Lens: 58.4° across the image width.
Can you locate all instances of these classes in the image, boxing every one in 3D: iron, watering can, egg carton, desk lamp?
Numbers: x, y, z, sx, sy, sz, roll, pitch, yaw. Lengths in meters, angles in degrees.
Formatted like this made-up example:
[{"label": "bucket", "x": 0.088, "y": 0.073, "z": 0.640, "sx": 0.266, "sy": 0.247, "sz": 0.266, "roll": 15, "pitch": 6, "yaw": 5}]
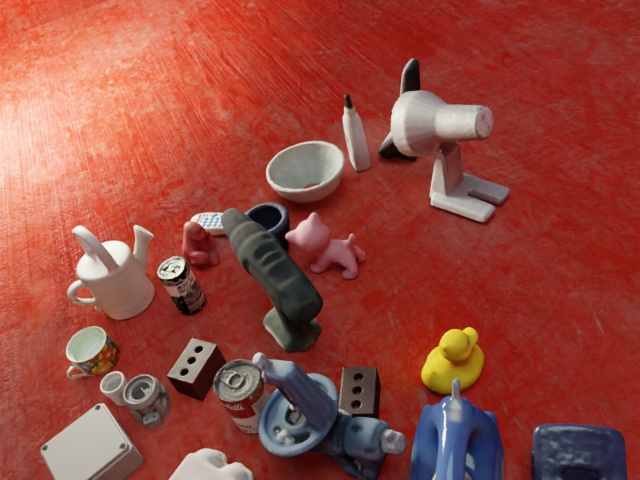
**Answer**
[{"label": "iron", "x": 0.156, "y": 0.299, "z": 0.672, "sx": 0.118, "sy": 0.142, "sz": 0.258, "roll": 1, "pitch": 46, "yaw": 17}, {"label": "watering can", "x": -0.380, "y": 0.043, "z": 1.039, "sx": 0.100, "sy": 0.194, "sz": 0.173, "roll": 10, "pitch": 49, "yaw": 24}, {"label": "egg carton", "x": -0.162, "y": 0.355, "z": 0.757, "sx": 0.107, "sy": 0.069, "sz": 0.150, "roll": 17, "pitch": 53, "yaw": 29}, {"label": "desk lamp", "x": 0.242, "y": -0.166, "z": 1.060, "sx": 0.202, "sy": 0.214, "sz": 0.118, "roll": 24, "pitch": 56, "yaw": 33}]

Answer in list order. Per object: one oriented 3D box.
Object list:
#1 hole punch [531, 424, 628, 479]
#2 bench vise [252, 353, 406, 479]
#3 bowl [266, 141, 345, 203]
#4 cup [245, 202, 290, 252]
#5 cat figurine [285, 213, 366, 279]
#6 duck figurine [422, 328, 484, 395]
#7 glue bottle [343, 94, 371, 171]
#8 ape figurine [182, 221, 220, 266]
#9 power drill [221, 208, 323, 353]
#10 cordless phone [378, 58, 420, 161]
[{"label": "hole punch", "x": 0.310, "y": 0.281, "z": 0.683, "sx": 0.108, "sy": 0.091, "sz": 0.101, "roll": -1, "pitch": 46, "yaw": 14}, {"label": "bench vise", "x": 0.004, "y": 0.215, "z": 0.742, "sx": 0.207, "sy": 0.220, "sz": 0.121, "roll": -5, "pitch": 45, "yaw": 11}, {"label": "bowl", "x": -0.023, "y": -0.130, "z": 1.198, "sx": 0.167, "sy": 0.075, "sz": 0.167, "roll": -8, "pitch": 45, "yaw": 8}, {"label": "cup", "x": -0.106, "y": -0.006, "z": 1.083, "sx": 0.117, "sy": 0.095, "sz": 0.091, "roll": -11, "pitch": 44, "yaw": 4}, {"label": "cat figurine", "x": 0.009, "y": 0.004, "z": 1.025, "sx": 0.127, "sy": 0.118, "sz": 0.067, "roll": 7, "pitch": 48, "yaw": 22}, {"label": "duck figurine", "x": 0.192, "y": 0.169, "z": 0.832, "sx": 0.105, "sy": 0.086, "sz": 0.077, "roll": -33, "pitch": 47, "yaw": -17}, {"label": "glue bottle", "x": 0.070, "y": -0.231, "z": 1.202, "sx": 0.037, "sy": 0.173, "sz": 0.078, "roll": -19, "pitch": 44, "yaw": -3}, {"label": "ape figurine", "x": -0.237, "y": 0.002, "z": 1.113, "sx": 0.076, "sy": 0.092, "sz": 0.078, "roll": 6, "pitch": 48, "yaw": 21}, {"label": "power drill", "x": -0.070, "y": 0.075, "z": 0.910, "sx": 0.076, "sy": 0.209, "sz": 0.228, "roll": -34, "pitch": 47, "yaw": -18}, {"label": "cordless phone", "x": 0.175, "y": -0.274, "z": 1.207, "sx": 0.093, "sy": 0.185, "sz": 0.148, "roll": 12, "pitch": 50, "yaw": 26}]
